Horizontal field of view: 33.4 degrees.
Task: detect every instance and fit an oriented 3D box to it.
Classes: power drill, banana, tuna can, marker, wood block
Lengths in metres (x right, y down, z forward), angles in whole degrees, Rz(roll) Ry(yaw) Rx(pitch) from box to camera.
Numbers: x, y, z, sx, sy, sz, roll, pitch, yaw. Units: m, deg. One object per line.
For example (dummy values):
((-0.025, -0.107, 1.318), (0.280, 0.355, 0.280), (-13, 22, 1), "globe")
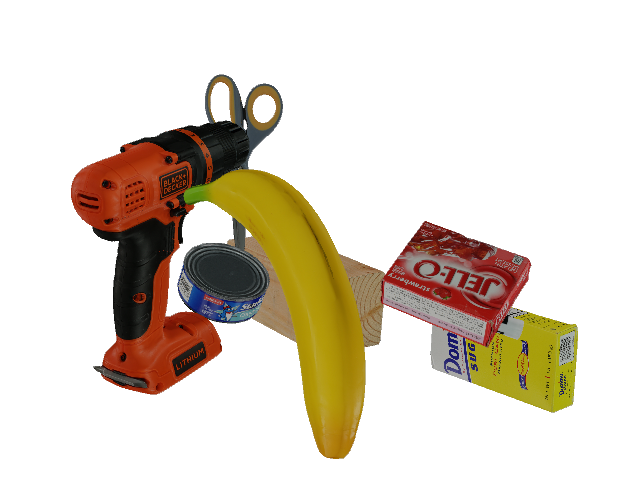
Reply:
((-0.114, 0.008, 0.818), (0.057, 0.188, 0.184), (12, 23, 30), "power drill")
((-0.014, 0.026, 0.613), (0.037, 0.198, 0.070), (0, -40, -44), "banana")
((-0.095, 0.042, 1.038), (0.086, 0.034, 0.086), (15, 33, -10), "tuna can")
((0.132, 0.067, 1.013), (0.121, 0.020, 0.020), (18, 1, 4), "marker")
((-0.023, 0.060, 1.283), (0.090, 0.090, 0.206), (-7, 18, -35), "wood block")

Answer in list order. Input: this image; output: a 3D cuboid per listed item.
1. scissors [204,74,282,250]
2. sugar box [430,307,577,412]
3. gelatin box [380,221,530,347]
((-0.073, -0.089, 1.179), (0.096, 0.202, 0.016), (-14, -4, -16), "scissors")
((0.202, 0.121, 1.196), (0.048, 0.093, 0.177), (-11, 18, -43), "sugar box")
((0.099, 0.030, 0.785), (0.089, 0.030, 0.073), (21, 48, 21), "gelatin box")
